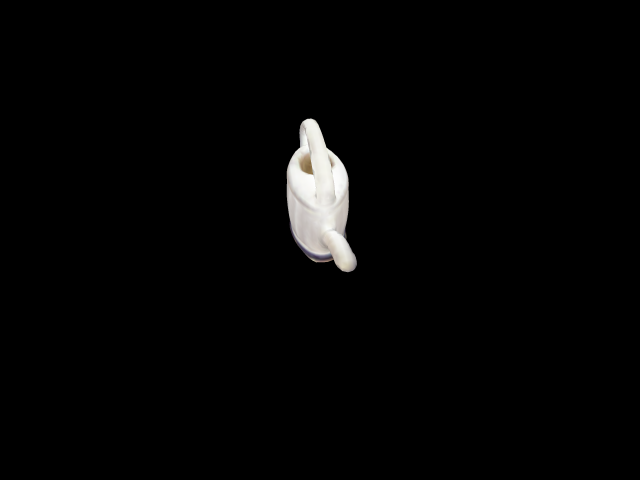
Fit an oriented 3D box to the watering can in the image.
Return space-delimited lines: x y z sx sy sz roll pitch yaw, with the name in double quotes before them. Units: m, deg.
"watering can" 0.003 -0.043 0.850 0.104 0.356 0.219 -7 -39 -6
